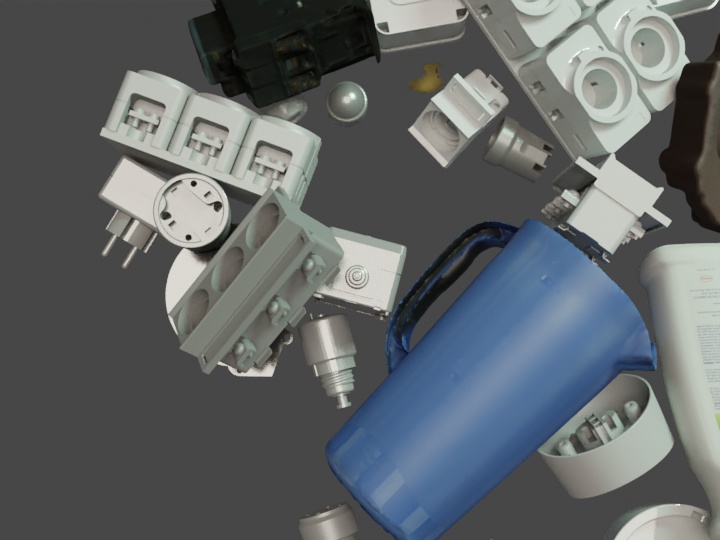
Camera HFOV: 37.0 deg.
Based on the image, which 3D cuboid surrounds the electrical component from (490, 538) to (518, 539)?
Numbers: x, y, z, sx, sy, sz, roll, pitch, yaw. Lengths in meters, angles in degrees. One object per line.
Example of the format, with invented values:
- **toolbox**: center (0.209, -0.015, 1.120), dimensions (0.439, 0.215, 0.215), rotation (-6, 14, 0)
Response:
- **electrical component**: center (0.113, 0.242, 0.827), dimensions (0.055, 0.048, 0.066), rotation (31, 85, 10)

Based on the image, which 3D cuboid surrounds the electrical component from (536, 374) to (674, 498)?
- **electrical component**: center (0.184, 0.126, 0.815), dimensions (0.099, 0.099, 0.064), rotation (-31, 92, -3)

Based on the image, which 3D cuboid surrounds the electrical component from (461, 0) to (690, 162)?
- **electrical component**: center (0.165, -0.191, 0.829), dimensions (0.105, 0.060, 0.186), rotation (-40, 101, -16)

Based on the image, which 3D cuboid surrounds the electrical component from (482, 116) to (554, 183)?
- **electrical component**: center (0.127, -0.096, 0.863), dimensions (0.046, 0.040, 0.040), rotation (28, 85, -4)

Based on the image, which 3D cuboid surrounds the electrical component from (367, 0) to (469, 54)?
- **electrical component**: center (0.040, -0.238, 0.867), dimensions (0.078, 0.057, 0.113), rotation (-10, 85, -1)

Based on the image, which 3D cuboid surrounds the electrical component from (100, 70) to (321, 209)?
- **electrical component**: center (-0.111, -0.098, 0.835), dimensions (0.150, 0.089, 0.061), rotation (21, 85, 2)

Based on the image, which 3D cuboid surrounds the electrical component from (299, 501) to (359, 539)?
- **electrical component**: center (-0.020, 0.211, 0.828), dimensions (0.045, 0.045, 0.055), rotation (-19, 84, -2)

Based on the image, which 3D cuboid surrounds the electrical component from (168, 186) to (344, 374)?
- **electrical component**: center (-0.073, 0.011, 0.770), dimensions (0.063, 0.078, 0.121), rotation (30, 107, -35)

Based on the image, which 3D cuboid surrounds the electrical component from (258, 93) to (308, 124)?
- **electrical component**: center (-0.071, -0.145, 0.868), dimensions (0.035, 0.035, 0.061), rotation (-36, 82, -4)

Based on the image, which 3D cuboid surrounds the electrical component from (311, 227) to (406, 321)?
- **electrical component**: center (0.000, 0.000, 0.823), dimensions (0.062, 0.096, 0.061), rotation (15, 84, 1)

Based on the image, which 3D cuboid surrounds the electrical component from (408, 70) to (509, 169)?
- **electrical component**: center (0.080, -0.122, 0.848), dimensions (0.042, 0.081, 0.064), rotation (46, 57, 3)

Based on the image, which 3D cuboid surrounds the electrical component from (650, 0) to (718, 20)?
- **electrical component**: center (0.244, -0.261, 0.871), dimensions (0.078, 0.057, 0.113), rotation (-14, 85, -2)

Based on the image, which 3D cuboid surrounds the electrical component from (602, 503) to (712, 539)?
- **electrical component**: center (0.234, 0.229, 0.820), dimensions (0.108, 0.060, 0.108), rotation (0, 84, 0)

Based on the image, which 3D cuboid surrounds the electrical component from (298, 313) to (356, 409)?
- **electrical component**: center (-0.022, 0.069, 0.844), dimensions (0.040, 0.040, 0.078), rotation (-15, 84, -2)

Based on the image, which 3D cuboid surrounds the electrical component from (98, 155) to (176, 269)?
- **electrical component**: center (-0.175, -0.039, 0.850), dimensions (0.066, 0.047, 0.076), rotation (31, 85, 2)

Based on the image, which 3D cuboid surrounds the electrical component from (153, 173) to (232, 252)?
- **electrical component**: center (-0.123, -0.041, 0.802), dimensions (0.055, 0.047, 0.055), rotation (0, 84, 0)

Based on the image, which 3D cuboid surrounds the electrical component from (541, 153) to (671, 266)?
- **electrical component**: center (0.179, -0.041, 0.816), dimensions (0.079, 0.121, 0.063), rotation (36, 88, 3)
